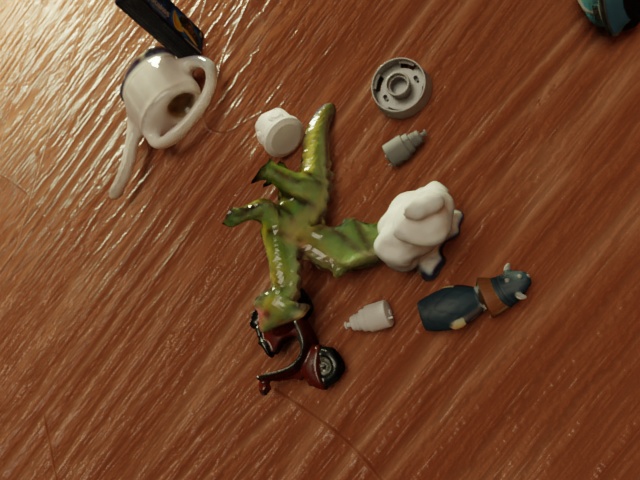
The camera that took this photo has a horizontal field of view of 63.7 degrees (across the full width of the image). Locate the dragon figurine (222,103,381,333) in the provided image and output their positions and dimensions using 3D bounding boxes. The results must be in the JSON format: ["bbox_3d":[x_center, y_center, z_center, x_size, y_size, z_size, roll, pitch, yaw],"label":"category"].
[{"bbox_3d":[0.003,-0.042,0.826,0.243,0.417,0.120,32,-23,8],"label":"dragon figurine"}]

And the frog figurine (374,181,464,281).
[{"bbox_3d":[0.129,-0.023,0.717,0.125,0.137,0.158,49,9,31],"label":"frog figurine"}]

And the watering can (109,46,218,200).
[{"bbox_3d":[-0.358,-0.264,1.081,0.228,0.346,0.103,51,10,31],"label":"watering can"}]
